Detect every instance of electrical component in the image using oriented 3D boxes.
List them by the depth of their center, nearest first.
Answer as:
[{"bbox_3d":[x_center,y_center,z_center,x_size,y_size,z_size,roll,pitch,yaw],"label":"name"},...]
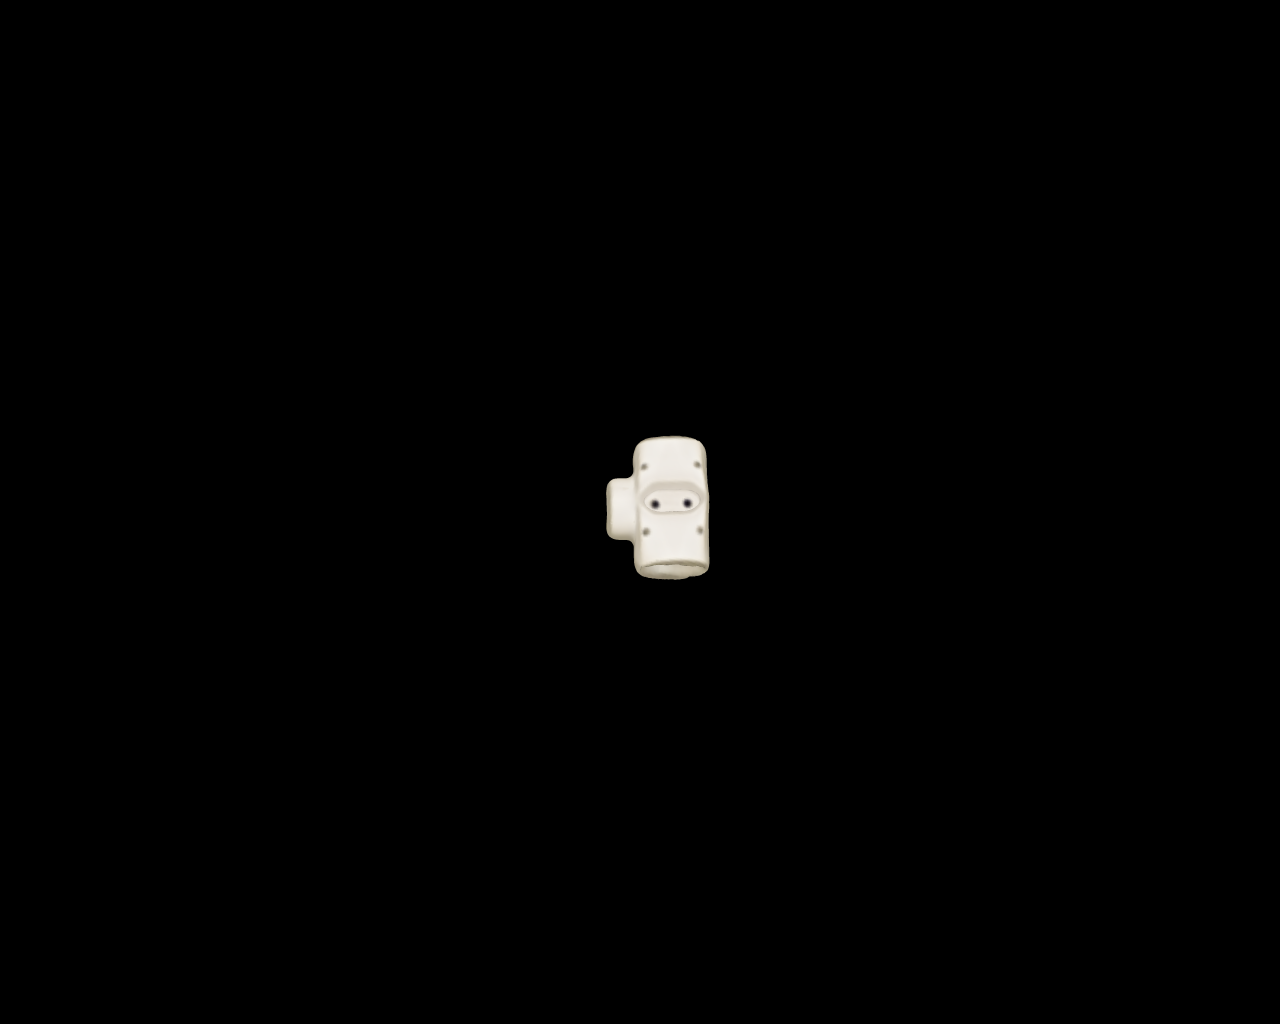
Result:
[{"bbox_3d":[0.001,-0.003,0.650,0.079,0.077,0.043,0,-15,0],"label":"electrical component"}]
